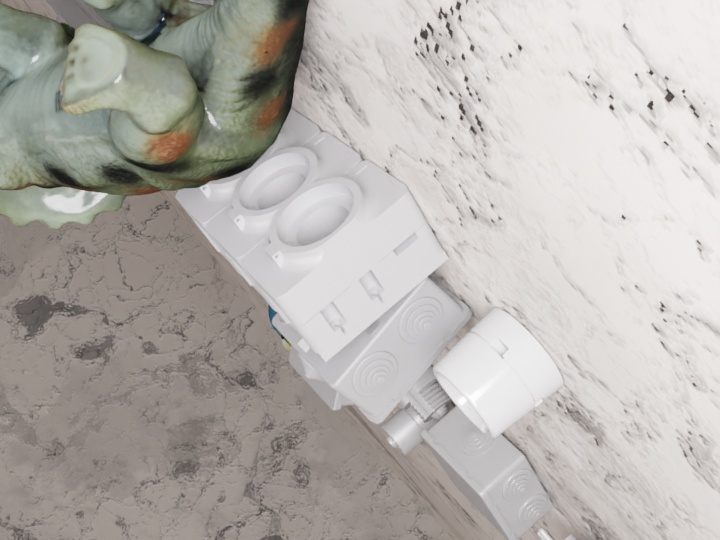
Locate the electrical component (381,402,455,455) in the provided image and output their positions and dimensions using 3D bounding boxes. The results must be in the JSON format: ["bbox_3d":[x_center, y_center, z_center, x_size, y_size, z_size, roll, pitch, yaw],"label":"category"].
[{"bbox_3d":[0.052,0.138,0.987,0.044,0.065,0.044,49,172,9],"label":"electrical component"}]

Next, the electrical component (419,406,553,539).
[{"bbox_3d":[0.105,0.164,0.878,0.100,0.048,0.099,41,168,47],"label":"electrical component"}]

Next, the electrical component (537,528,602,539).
[{"bbox_3d":[0.166,0.234,0.848,0.073,0.052,0.138,48,172,18],"label":"electrical component"}]

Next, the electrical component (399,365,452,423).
[{"bbox_3d":[0.047,0.097,0.913,0.081,0.043,0.043,48,172,15],"label":"electrical component"}]

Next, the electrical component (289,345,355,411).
[{"bbox_3d":[-0.013,0.056,0.889,0.100,0.048,0.099,40,124,52],"label":"electrical component"}]

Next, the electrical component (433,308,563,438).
[{"bbox_3d":[0.072,0.056,0.573,0.055,0.047,0.055,49,172,9],"label":"electrical component"}]

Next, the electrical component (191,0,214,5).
[{"bbox_3d":[-0.126,-0.166,0.653,0.077,0.044,0.079,48,172,16],"label":"electrical component"}]

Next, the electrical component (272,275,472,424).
[{"bbox_3d":[0.004,0.028,0.647,0.048,0.099,0.100,40,-179,-41],"label":"electrical component"}]

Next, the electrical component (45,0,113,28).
[{"bbox_3d":[-0.181,-0.184,0.805,0.121,0.063,0.078,47,171,24],"label":"electrical component"}]

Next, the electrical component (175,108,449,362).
[{"bbox_3d":[-0.034,-0.029,0.615,0.150,0.089,0.061,40,167,51],"label":"electrical component"}]
